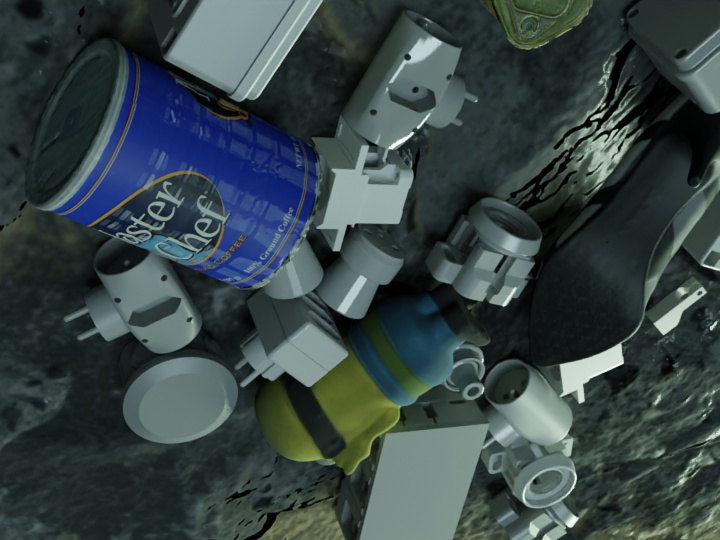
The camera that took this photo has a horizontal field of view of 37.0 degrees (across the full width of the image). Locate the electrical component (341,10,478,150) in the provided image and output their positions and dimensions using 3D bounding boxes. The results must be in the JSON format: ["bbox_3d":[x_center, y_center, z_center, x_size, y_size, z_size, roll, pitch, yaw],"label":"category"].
[{"bbox_3d":[0.040,-0.115,0.687,0.079,0.043,0.077,18,117,-32],"label":"electrical component"}]

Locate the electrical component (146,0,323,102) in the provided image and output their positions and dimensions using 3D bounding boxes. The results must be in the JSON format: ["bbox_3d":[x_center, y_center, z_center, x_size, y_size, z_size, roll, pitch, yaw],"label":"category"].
[{"bbox_3d":[-0.062,-0.162,0.568,0.056,0.108,0.108,24,114,-31],"label":"electrical component"}]

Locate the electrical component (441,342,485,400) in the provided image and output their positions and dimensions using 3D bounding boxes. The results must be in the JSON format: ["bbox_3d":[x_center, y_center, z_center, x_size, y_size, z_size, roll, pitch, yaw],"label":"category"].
[{"bbox_3d":[0.076,0.074,0.834,0.043,0.062,0.043,-11,129,-14],"label":"electrical component"}]

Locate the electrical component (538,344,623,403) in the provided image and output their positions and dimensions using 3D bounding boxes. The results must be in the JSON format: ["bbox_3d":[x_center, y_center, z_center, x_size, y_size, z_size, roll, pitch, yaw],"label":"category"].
[{"bbox_3d":[0.180,0.063,0.882,0.064,0.042,0.081,-23,131,-8],"label":"electrical component"}]

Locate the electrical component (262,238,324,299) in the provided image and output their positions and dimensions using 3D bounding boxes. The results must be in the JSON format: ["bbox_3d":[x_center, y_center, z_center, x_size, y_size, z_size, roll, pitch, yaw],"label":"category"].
[{"bbox_3d":[-0.053,-0.019,0.727,0.044,0.044,0.065,-19,126,-7],"label":"electrical component"}]

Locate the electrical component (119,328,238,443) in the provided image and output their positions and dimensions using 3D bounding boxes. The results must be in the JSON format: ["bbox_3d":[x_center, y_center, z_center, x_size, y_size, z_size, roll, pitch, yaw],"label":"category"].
[{"bbox_3d":[-0.130,0.080,0.763,0.080,0.051,0.080,-11,129,-14],"label":"electrical component"}]

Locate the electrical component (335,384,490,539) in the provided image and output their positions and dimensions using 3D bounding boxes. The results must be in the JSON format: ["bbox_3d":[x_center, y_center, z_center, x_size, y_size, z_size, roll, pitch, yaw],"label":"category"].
[{"bbox_3d":[0.039,0.164,0.889,0.089,0.061,0.150,-3,126,-20],"label":"electrical component"}]

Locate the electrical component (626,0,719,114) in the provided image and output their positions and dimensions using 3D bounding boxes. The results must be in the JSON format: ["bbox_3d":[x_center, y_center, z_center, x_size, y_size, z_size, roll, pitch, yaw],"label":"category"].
[{"bbox_3d":[0.242,-0.170,0.703,0.113,0.078,0.057,-41,132,12],"label":"electrical component"}]

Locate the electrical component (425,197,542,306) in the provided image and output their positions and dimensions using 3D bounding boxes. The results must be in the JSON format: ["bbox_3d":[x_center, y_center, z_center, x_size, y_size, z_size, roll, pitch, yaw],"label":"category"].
[{"bbox_3d":[0.095,-0.015,0.778,0.078,0.058,0.057,12,123,-29],"label":"electrical component"}]

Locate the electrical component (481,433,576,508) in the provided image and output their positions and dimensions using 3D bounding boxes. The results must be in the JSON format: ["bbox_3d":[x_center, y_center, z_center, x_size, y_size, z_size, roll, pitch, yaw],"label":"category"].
[{"bbox_3d":[0.154,0.170,0.942,0.078,0.057,0.058,-12,129,-13],"label":"electrical component"}]

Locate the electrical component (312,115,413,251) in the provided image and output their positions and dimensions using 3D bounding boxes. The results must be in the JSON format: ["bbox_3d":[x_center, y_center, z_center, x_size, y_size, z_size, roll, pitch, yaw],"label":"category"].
[{"bbox_3d":[-0.002,-0.057,0.716,0.064,0.042,0.081,1,126,-24],"label":"electrical component"}]

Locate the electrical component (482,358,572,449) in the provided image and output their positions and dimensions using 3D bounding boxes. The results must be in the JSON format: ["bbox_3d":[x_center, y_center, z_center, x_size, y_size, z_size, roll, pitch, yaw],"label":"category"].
[{"bbox_3d":[0.127,0.122,0.903,0.079,0.044,0.077,-39,130,10],"label":"electrical component"}]

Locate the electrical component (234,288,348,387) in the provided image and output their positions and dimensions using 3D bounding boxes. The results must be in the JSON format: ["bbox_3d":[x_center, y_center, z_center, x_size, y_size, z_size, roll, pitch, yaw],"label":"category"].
[{"bbox_3d":[-0.059,0.052,0.761,0.077,0.065,0.047,-40,130,11],"label":"electrical component"}]

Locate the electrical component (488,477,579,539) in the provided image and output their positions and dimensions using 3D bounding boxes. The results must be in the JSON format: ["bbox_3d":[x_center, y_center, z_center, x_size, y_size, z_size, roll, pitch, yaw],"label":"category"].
[{"bbox_3d":[0.162,0.220,0.985,0.057,0.058,0.078,-36,130,12],"label":"electrical component"}]

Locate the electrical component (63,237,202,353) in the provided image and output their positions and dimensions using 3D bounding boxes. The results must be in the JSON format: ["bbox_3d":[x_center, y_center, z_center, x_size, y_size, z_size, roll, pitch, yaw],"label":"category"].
[{"bbox_3d":[-0.156,0.022,0.714,0.079,0.043,0.077,-25,131,-2],"label":"electrical component"}]

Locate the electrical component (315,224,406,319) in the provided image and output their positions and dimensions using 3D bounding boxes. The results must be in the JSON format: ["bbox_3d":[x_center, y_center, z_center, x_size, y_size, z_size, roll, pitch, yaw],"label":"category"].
[{"bbox_3d":[0.000,0.000,0.758,0.045,0.045,0.055,22,115,-34],"label":"electrical component"}]

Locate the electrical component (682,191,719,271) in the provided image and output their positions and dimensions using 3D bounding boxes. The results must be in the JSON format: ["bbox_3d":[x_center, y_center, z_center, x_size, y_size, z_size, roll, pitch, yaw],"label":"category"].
[{"bbox_3d":[0.317,-0.050,0.839,0.109,0.056,0.108,13,120,-29],"label":"electrical component"}]
